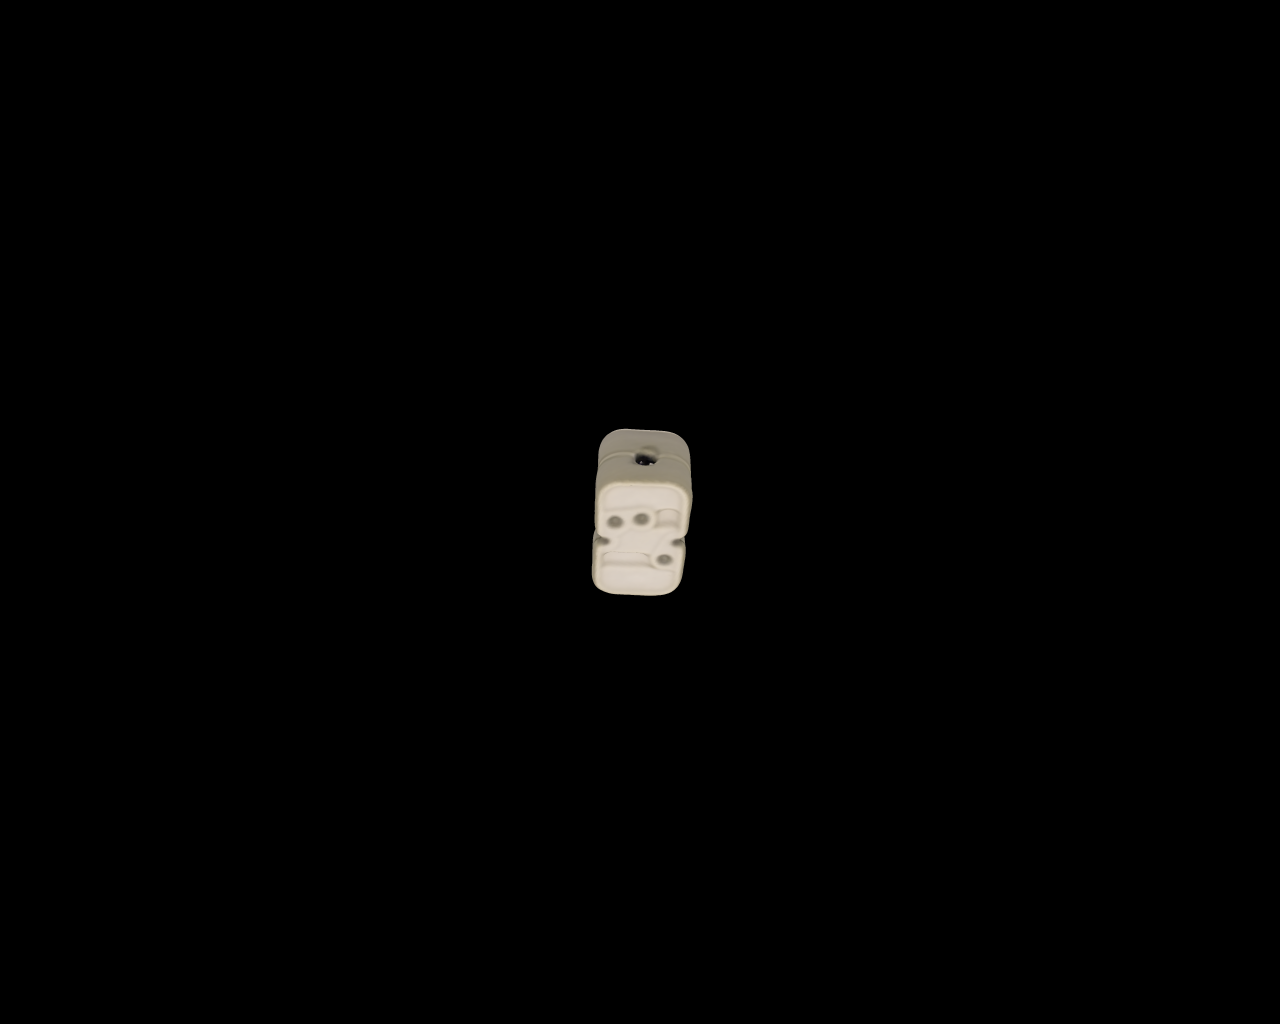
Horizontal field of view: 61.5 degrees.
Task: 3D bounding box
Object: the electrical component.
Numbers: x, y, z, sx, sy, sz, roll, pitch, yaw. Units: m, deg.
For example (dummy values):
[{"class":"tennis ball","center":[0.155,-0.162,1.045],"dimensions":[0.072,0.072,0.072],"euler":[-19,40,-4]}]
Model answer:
[{"class":"electrical component","center":[0.001,-0.003,0.650],"dimensions":[0.054,0.095,0.059],"euler":[2,43,-2]}]
